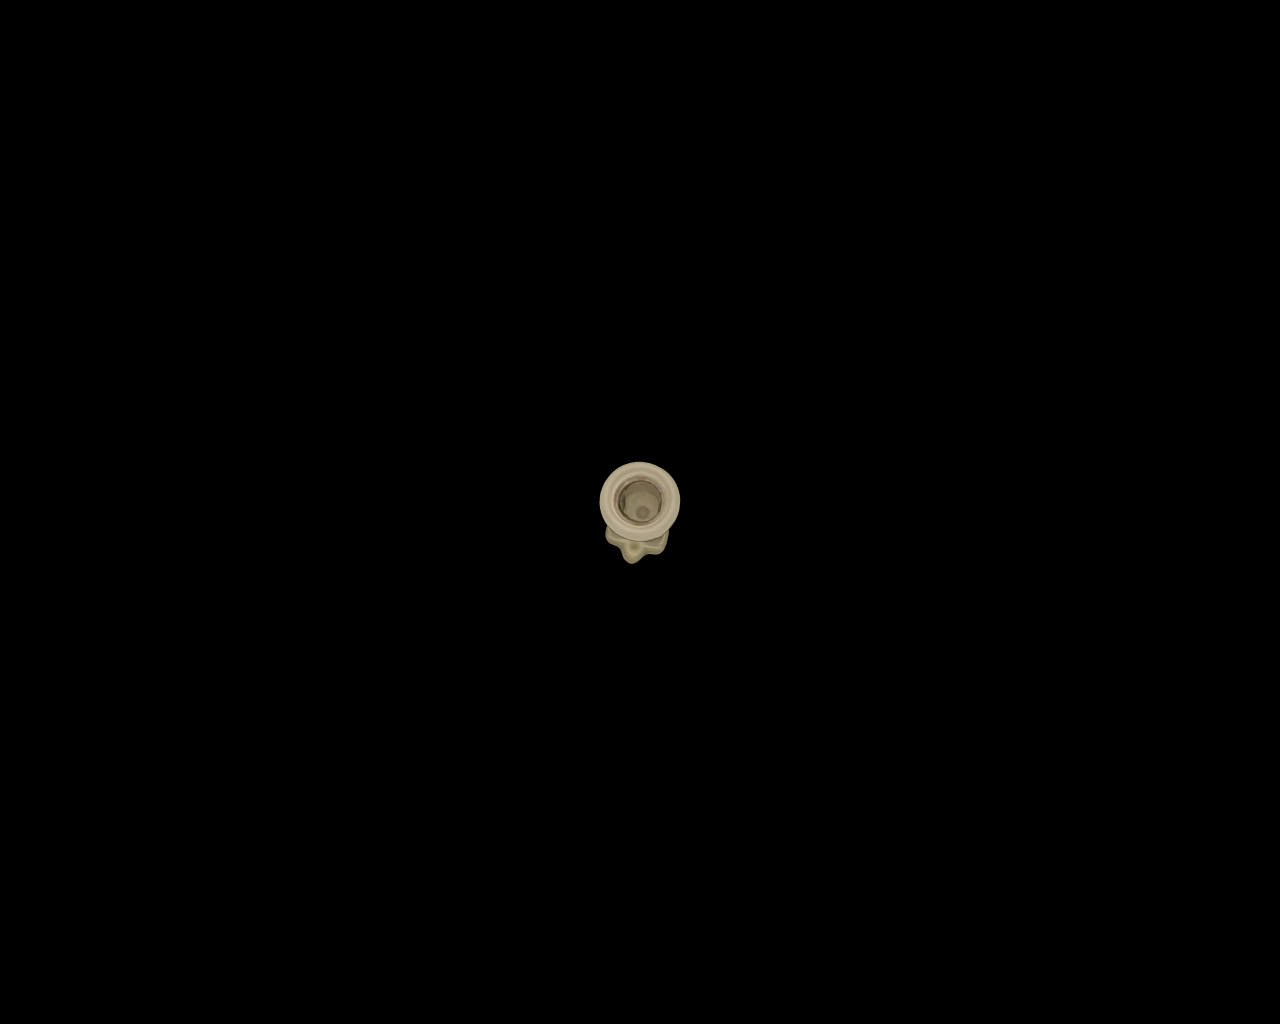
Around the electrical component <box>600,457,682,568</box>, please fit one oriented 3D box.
[{"bbox_3d":[0.001,-0.003,0.650,0.048,0.066,0.055,11,-11,2],"label":"electrical component"}]
